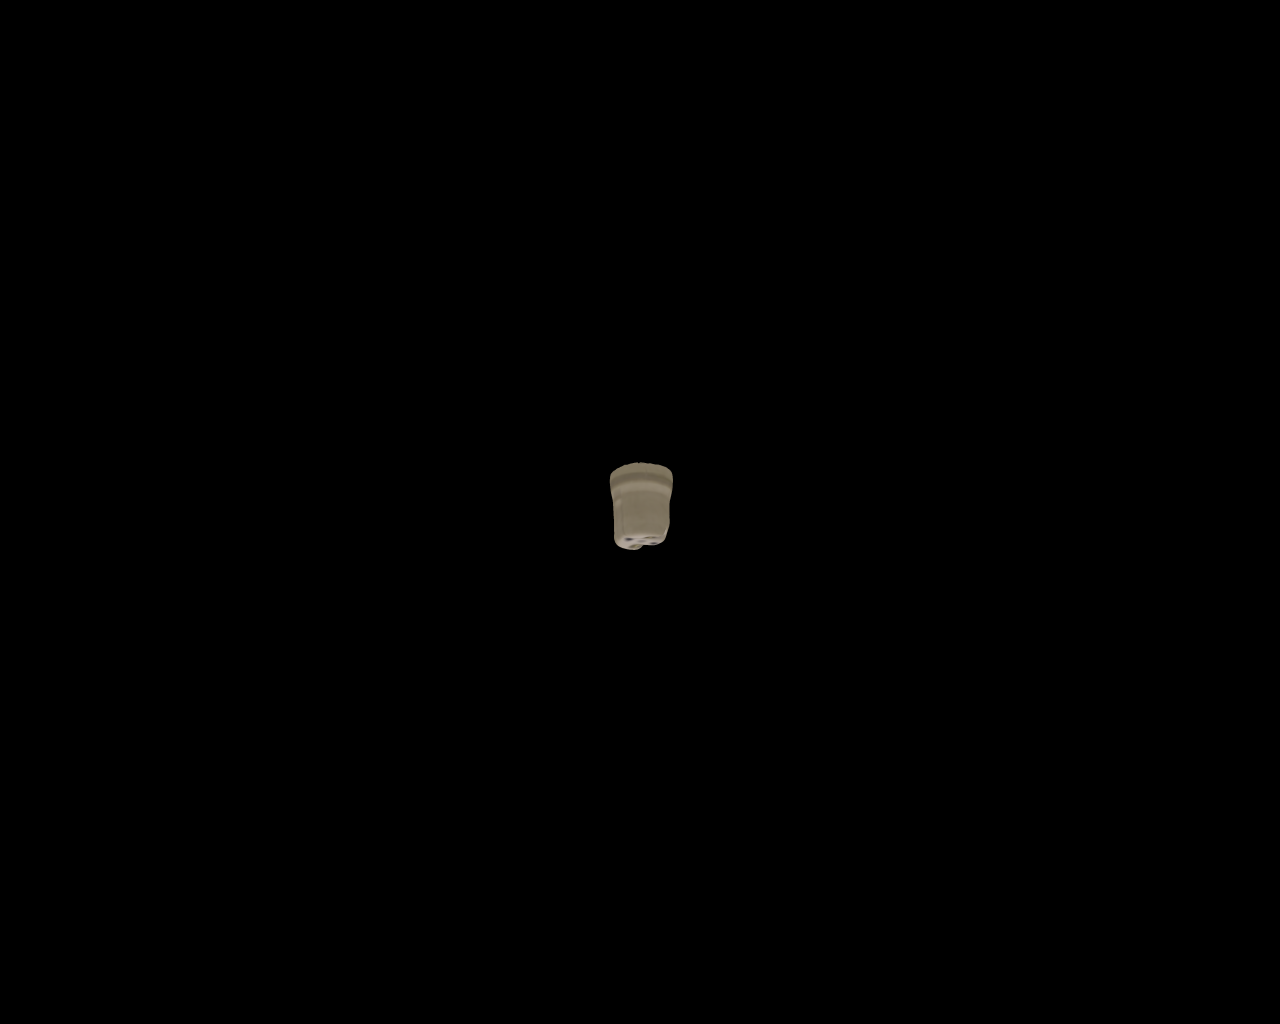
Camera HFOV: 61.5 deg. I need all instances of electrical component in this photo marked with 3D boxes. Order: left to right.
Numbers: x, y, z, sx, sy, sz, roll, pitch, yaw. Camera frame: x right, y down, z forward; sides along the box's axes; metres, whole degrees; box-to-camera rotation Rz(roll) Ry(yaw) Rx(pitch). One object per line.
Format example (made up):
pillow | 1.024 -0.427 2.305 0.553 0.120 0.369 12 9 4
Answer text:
electrical component | 0.001 -0.003 0.650 0.040 0.046 0.040 0 -22 0
